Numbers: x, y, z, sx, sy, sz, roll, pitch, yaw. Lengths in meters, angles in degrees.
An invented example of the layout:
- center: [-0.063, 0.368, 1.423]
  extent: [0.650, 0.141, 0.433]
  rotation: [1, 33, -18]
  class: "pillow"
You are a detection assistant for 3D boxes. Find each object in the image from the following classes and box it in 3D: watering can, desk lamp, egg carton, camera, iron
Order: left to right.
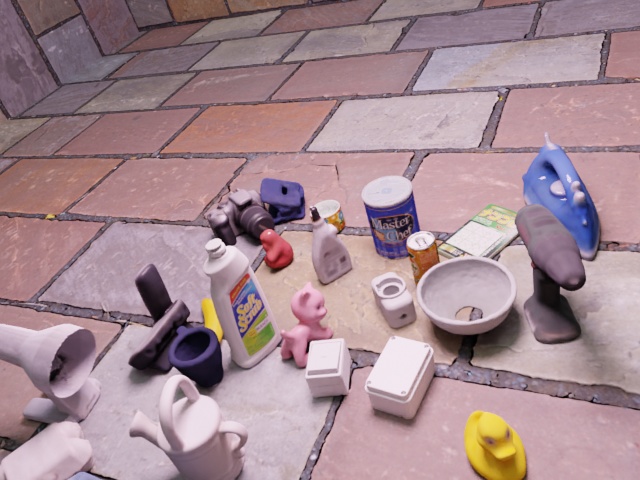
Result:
- center: [-0.451, 0.374, 0.942]
  extent: [0.150, 0.069, 0.107]
  rotation: [-37, 40, -24]
  class: "egg carton"
- center: [-0.480, 0.234, 1.014]
  extent: [0.202, 0.214, 0.118]
  rotation: [0, 40, 23]
  class: "desk lamp"
- center: [-0.197, 0.283, 0.847]
  extent: [0.173, 0.194, 0.100]
  rotation: [-20, 36, -2]
  class: "watering can"
- center: [-0.180, -0.052, 1.353]
  extent: [0.143, 0.101, 0.136]
  rotation: [-32, 39, -18]
  class: "camera"
- center: [0.471, -0.094, 1.097]
  extent: [0.118, 0.142, 0.258]
  rotation: [-13, 37, 7]
  class: "iron"

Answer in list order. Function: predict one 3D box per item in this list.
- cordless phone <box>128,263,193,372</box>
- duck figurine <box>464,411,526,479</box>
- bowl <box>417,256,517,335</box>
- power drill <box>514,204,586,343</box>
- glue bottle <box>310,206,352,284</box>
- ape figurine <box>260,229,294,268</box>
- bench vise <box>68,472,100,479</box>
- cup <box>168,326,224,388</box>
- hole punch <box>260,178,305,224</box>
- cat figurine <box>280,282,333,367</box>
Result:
- center: [-0.325, 0.147, 1.086]
  extent: [0.094, 0.185, 0.148]
  rotation: [2, 41, 26]
  class: "cordless phone"
- center: [0.234, 0.268, 0.777]
  extent: [0.077, 0.086, 0.104]
  rotation: [-21, 36, -4]
  class: "duck figurine"
- center: [0.254, 0.107, 0.985]
  extent: [0.167, 0.075, 0.167]
  rotation: [-11, 37, 9]
  class: "bowl"
- center: [0.360, 0.057, 0.892]
  extent: [0.075, 0.209, 0.229]
  rotation: [-12, 37, 9]
  class: "power drill"
- center: [0.010, 0.004, 1.138]
  extent: [0.078, 0.173, 0.037]
  rotation: [-30, 38, -15]
  class: "glue bottle"
- center: [-0.102, 0.015, 1.240]
  extent: [0.076, 0.092, 0.078]
  rotation: [-7, 38, 15]
  class: "ape figurine"
- center: [-0.251, 0.352, 0.759]
  extent: [0.208, 0.220, 0.121]
  rotation: [-31, 38, -17]
  class: "bench vise"
- center: [-0.219, 0.213, 1.032]
  extent: [0.092, 0.095, 0.117]
  rotation: [-33, 39, -19]
  class: "cup"
- center: [-0.089, -0.105, 1.391]
  extent: [0.101, 0.091, 0.108]
  rotation: [-13, 37, 7]
  class: "hole punch"
- center: [-0.030, 0.141, 1.025]
  extent: [0.067, 0.118, 0.128]
  rotation: [12, 46, 35]
  class: "cat figurine"
